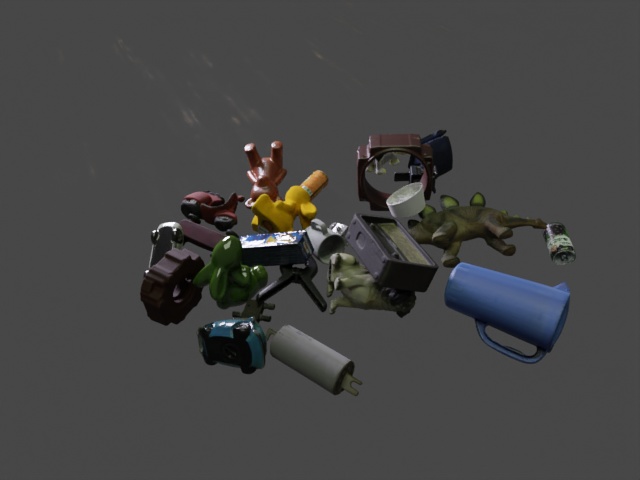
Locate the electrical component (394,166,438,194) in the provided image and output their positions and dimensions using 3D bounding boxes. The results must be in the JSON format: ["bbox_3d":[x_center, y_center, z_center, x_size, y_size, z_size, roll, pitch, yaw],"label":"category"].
[{"bbox_3d":[0.272,-0.172,1.527,0.119,0.074,0.048,1,43,1],"label":"electrical component"}]

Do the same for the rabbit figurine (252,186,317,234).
[{"bbox_3d":[-0.080,-0.081,1.433,0.163,0.121,0.173,23,49,21],"label":"rabbit figurine"}]

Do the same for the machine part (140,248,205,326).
[{"bbox_3d":[-0.327,0.108,1.223,0.056,0.179,0.179,20,49,21],"label":"machine part"}]

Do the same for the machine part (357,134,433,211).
[{"bbox_3d":[0.200,-0.177,1.442,0.201,0.201,0.087,0,33,5],"label":"machine part"}]

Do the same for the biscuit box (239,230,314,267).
[{"bbox_3d":[-0.119,0.023,1.323,0.203,0.062,0.059,-5,33,28],"label":"biscuit box"}]

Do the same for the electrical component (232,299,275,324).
[{"bbox_3d":[-0.155,0.165,1.248,0.094,0.021,0.063,4,43,11],"label":"electrical component"}]

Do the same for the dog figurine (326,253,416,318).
[{"bbox_3d":[0.117,0.099,1.250,0.191,0.121,0.172,4,47,-9],"label":"dog figurine"}]

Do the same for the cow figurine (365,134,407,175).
[{"bbox_3d":[0.206,-0.274,1.627,0.068,0.098,0.167,27,51,38],"label":"cow figurine"}]

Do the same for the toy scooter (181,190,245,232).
[{"bbox_3d":[-0.289,-0.096,1.504,0.184,0.075,0.135,22,49,22],"label":"toy scooter"}]

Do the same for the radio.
[{"bbox_3d":[0.157,0.023,1.232,0.131,0.073,0.230,8,26,-25],"label":"radio"}]

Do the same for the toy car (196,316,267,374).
[{"bbox_3d":[-0.177,0.214,1.152,0.162,0.109,0.103,0,19,23],"label":"toy car"}]

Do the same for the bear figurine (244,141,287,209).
[{"bbox_3d":[-0.162,-0.181,1.546,0.120,0.131,0.196,-3,37,5],"label":"bear figurine"}]

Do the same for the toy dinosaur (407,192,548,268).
[{"bbox_3d":[0.323,-0.027,1.353,0.472,0.104,0.199,-5,35,8],"label":"toy dinosaur"}]

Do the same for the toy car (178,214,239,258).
[{"bbox_3d":[-0.300,-0.002,1.419,0.202,0.053,0.089,20,63,24],"label":"toy car"}]

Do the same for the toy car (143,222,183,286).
[{"bbox_3d":[-0.392,0.045,1.357,0.074,0.056,0.202,-5,60,9],"label":"toy car"}]

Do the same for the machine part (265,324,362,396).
[{"bbox_3d":[-0.018,0.244,1.108,0.243,0.079,0.079,26,51,29],"label":"machine part"}]

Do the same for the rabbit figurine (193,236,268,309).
[{"bbox_3d":[-0.219,0.068,1.249,0.121,0.170,0.159,26,51,30],"label":"rabbit figurine"}]

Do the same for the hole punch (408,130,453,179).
[{"bbox_3d":[0.330,-0.245,1.576,0.142,0.115,0.092,-25,54,-20],"label":"hole punch"}]

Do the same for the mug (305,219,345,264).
[{"bbox_3d":[-0.003,-0.004,1.359,0.081,0.109,0.107,-34,35,-19],"label":"mug"}]
